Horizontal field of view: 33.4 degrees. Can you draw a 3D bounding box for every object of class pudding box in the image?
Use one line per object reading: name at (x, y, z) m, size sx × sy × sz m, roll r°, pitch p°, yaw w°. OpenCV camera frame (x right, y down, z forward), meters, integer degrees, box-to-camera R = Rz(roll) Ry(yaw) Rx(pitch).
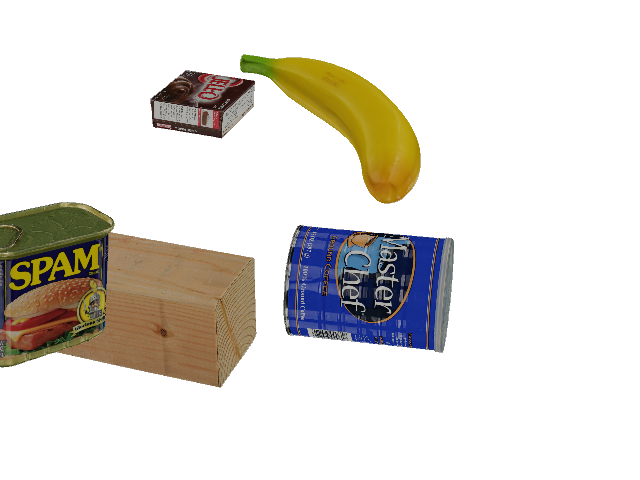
pudding box at (-0.136, -0.161, 1.248) m, size 0.090 × 0.039 × 0.113 m, roll 10°, pitch 31°, yaw 13°

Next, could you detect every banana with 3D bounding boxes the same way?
banana at (0.018, -0.073, 0.669) m, size 0.069 × 0.037 × 0.198 m, roll -15°, pitch 35°, yaw -23°

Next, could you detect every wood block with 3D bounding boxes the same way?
wood block at (-0.171, 0.056, 0.977) m, size 0.206 × 0.091 × 0.090 m, roll 10°, pitch 31°, yaw 16°

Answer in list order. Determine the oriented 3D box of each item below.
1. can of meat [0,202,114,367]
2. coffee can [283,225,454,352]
can of meat at (-0.190, 0.029, 0.714) m, size 0.058 × 0.084 × 0.101 m, roll 25°, pitch 29°, yaw 38°
coffee can at (0.046, 0.043, 0.963) m, size 0.140 × 0.103 × 0.102 m, roll 5°, pitch 1°, yaw 10°
